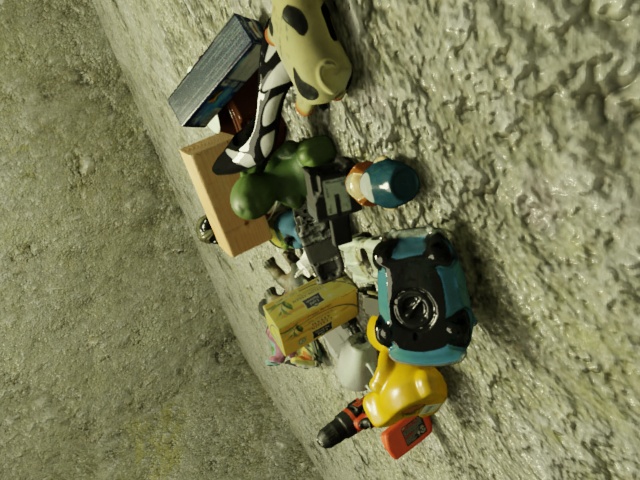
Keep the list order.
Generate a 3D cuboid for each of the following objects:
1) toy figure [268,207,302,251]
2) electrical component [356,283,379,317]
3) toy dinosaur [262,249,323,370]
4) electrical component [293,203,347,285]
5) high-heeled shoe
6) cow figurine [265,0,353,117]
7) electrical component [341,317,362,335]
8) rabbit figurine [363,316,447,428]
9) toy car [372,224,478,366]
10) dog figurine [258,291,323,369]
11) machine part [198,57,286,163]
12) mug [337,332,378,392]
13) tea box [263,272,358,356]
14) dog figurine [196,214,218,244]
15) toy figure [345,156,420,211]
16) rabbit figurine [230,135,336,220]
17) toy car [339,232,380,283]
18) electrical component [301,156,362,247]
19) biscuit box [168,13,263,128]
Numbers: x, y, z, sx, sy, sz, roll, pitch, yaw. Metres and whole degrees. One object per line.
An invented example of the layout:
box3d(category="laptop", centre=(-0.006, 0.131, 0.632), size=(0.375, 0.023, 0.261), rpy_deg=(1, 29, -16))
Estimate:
box3d(category="toy figure", centre=(-0.060, -0.020, 1.066), size=(0.180, 0.082, 0.089), rpy_deg=(13, 112, 59))
box3d(category="electrical component", centre=(0.098, 0.088, 0.800), size=(0.102, 0.078, 0.045), rpy_deg=(177, 87, -77))
box3d(category="toy dinosaur", centre=(-0.040, 0.167, 1.257), size=(0.199, 0.105, 0.470), rpy_deg=(49, 162, 29))
box3d(category="electrical component", centre=(-0.002, -0.003, 0.919), size=(0.134, 0.058, 0.114), rpy_deg=(-106, -2, -70))
box3d(category="high-heeled shoe", centre=(-0.103, -0.195, 0.771), size=(0.145, 0.249, 0.086), rpy_deg=(49, -153, -24))
box3d(category="cow figurine", centre=(-0.022, -0.255, 0.628), size=(0.194, 0.085, 0.127), rpy_deg=(68, 168, -6))
box3d(category="electrical component", centre=(0.053, 0.158, 1.109), size=(0.094, 0.021, 0.063), rpy_deg=(60, 162, 11))
box3d(category="rabbit figurine", centre=(0.116, 0.177, 0.823), size=(0.162, 0.122, 0.173), rpy_deg=(91, 166, -50))
box3d(category="toy car", centre=(0.123, 0.060, 0.633), size=(0.103, 0.109, 0.161), rpy_deg=(-16, -84, -64))
box3d(category="dog figurine", centre=(-0.080, 0.239, 1.485), size=(0.108, 0.192, 0.219), rpy_deg=(117, 158, -72))
box3d(category="machine part", centre=(-0.151, -0.241, 1.008), size=(0.201, 0.087, 0.201), rpy_deg=(60, 161, 11))
box3d(category="mug", centre=(0.081, 0.242, 1.058), size=(0.110, 0.081, 0.107), rpy_deg=(-128, 30, -47))
box3d(category="tea box", centre=(-0.014, 0.135, 1.021), size=(0.068, 0.170, 0.098), rpy_deg=(48, 159, 38))
box3d(category="dog figurine", centre=(-0.213, -0.069, 1.255), size=(0.121, 0.190, 0.172), rpy_deg=(68, 164, -14))
box3d(category="toy figure", centre=(0.070, -0.073, 0.680), size=(0.154, 0.058, 0.064), rpy_deg=(-165, 89, -69))
box3d(category="rabbit figurine", centre=(-0.070, -0.097, 0.842), size=(0.159, 0.170, 0.121), rpy_deg=(39, 149, 52))
box3d(category="toy car", centre=(0.080, 0.028, 0.790), size=(0.073, 0.056, 0.202), rpy_deg=(65, 162, -7))
box3d(category="electrical component", centre=(0.021, -0.055, 0.781), size=(0.048, 0.075, 0.119), rpy_deg=(-129, 23, -62))
box3d(category="biscuit box", centre=(-0.164, -0.265, 0.868), size=(0.202, 0.059, 0.063), rpy_deg=(-37, 78, 31))
